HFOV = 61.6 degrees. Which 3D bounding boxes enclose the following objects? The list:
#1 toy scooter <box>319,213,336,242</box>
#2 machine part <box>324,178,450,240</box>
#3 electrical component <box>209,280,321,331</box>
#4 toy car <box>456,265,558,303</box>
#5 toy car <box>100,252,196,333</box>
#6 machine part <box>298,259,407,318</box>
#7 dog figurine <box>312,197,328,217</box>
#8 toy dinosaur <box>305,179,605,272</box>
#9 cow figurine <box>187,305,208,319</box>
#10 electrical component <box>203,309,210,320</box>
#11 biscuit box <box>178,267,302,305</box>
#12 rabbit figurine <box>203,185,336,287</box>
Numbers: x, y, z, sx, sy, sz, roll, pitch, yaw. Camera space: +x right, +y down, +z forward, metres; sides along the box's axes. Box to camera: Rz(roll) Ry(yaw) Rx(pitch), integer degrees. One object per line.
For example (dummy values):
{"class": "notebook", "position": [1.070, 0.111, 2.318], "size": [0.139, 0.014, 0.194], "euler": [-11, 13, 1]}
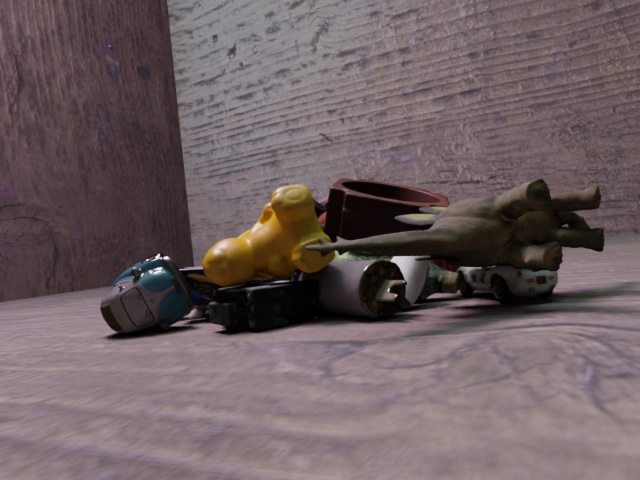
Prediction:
{"class": "toy scooter", "position": [-0.002, -0.003, 1.054], "size": [0.184, 0.075, 0.135], "euler": [-37, -8, 1]}
{"class": "machine part", "position": [0.115, -0.044, 0.922], "size": [0.202, 0.087, 0.201], "euler": [12, 15, 7]}
{"class": "electrical component", "position": [-0.083, 0.090, 0.749], "size": [0.134, 0.058, 0.115], "euler": [-6, -3, -33]}
{"class": "toy car", "position": [0.259, 0.054, 0.768], "size": [0.073, 0.056, 0.202], "euler": [-6, 0, -9]}
{"class": "toy car", "position": [-0.276, 0.091, 0.811], "size": [0.162, 0.109, 0.103], "euler": [-17, 11, 35]}
{"class": "machine part", "position": [0.039, 0.067, 0.752], "size": [0.079, 0.079, 0.243], "euler": [-6, -1, -30]}
{"class": "dog figurine", "position": [0.011, -0.031, 1.194], "size": [0.219, 0.109, 0.191], "euler": [-17, -37, -18]}
{"class": "toy dinosaur", "position": [0.207, -0.010, 0.682], "size": [0.471, 0.105, 0.199], "euler": [-2, -3, -39]}
{"class": "cow figurine", "position": [-0.211, 0.086, 0.941], "size": [0.167, 0.098, 0.068], "euler": [-6, 5, -7]}
{"class": "electrical component", "position": [-0.140, 0.115, 0.869], "size": [0.094, 0.021, 0.063], "euler": [-6, -1, -15]}
{"class": "biscuit box", "position": [-0.128, 0.071, 0.884], "size": [0.203, 0.062, 0.059], "euler": [-3, -1, -4]}
{"class": "rabbit figurine", "position": [-0.085, 0.009, 0.759], "size": [0.173, 0.121, 0.162], "euler": [-25, 2, -18]}
